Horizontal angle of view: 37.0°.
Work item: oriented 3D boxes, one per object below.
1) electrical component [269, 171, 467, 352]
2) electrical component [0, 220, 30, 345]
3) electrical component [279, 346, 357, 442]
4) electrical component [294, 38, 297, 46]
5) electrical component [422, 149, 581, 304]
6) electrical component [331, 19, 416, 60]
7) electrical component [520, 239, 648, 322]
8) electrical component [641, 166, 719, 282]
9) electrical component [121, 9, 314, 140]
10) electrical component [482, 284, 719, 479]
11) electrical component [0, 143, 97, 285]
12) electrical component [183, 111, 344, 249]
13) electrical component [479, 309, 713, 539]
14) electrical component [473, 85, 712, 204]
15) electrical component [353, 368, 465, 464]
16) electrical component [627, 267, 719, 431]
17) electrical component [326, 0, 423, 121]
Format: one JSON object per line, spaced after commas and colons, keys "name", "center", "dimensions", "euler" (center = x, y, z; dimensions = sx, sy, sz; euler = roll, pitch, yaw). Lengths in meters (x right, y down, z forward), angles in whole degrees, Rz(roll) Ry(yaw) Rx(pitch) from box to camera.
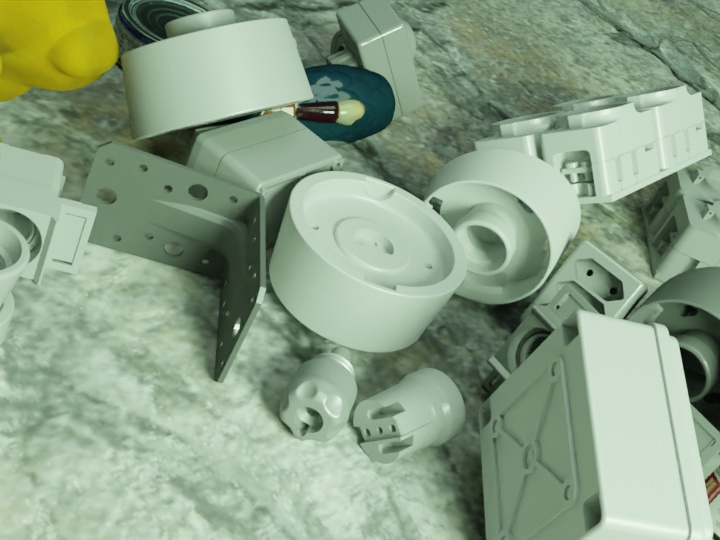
{"name": "electrical component", "center": [0.000, 0.000, 0.617], "dimensions": [0.108, 0.060, 0.108], "euler": [18, 35, -13]}
{"name": "electrical component", "center": [-0.178, 0.008, 0.488], "dimensions": [0.045, 0.055, 0.045], "euler": [18, 35, -13]}
{"name": "electrical component", "center": [-0.018, 0.059, 0.551], "dimensions": [0.035, 0.035, 0.061], "euler": [28, 31, 1]}
{"name": "electrical component", "center": [-0.072, -0.151, 0.785], "dimensions": [0.043, 0.043, 0.062], "euler": [25, 35, -4]}
{"name": "electrical component", "center": [0.086, -0.028, 0.685], "dimensions": [0.099, 0.099, 0.064], "euler": [30, 40, 4]}
{"name": "electrical component", "center": [0.009, -0.183, 0.885], "dimensions": [0.065, 0.044, 0.044], "euler": [-17, 54, -41]}
{"name": "electrical component", "center": [0.147, 0.024, 0.692], "dimensions": [0.047, 0.065, 0.077], "euler": [40, 7, 18]}
{"name": "electrical component", "center": [0.327, -0.010, 0.858], "dimensions": [0.186, 0.060, 0.105], "euler": [23, 34, -7]}
{"name": "electrical component", "center": [-0.086, -0.117, 0.625], "dimensions": [0.108, 0.060, 0.108], "euler": [-13, 8, 2]}
{"name": "electrical component", "center": [0.138, 0.078, 0.601], "dimensions": [0.063, 0.078, 0.121], "euler": [6, 37, -54]}
{"name": "electrical component", "center": [-0.180, -0.032, 0.553], "dimensions": [0.081, 0.042, 0.063], "euler": [15, 33, -20]}
{"name": "electrical component", "center": [-0.060, -0.054, 0.647], "dimensions": [0.061, 0.061, 0.096], "euler": [40, 36, 18]}
{"name": "electrical component", "center": [0.104, 0.092, 0.505], "dimensions": [0.056, 0.108, 0.108], "euler": [13, 53, -16]}
{"name": "electrical component", "center": [0.180, -0.097, 0.822], "dimensions": [0.105, 0.060, 0.186], "euler": [-2, 13, 39]}
{"name": "electrical component", "center": [0.025, 0.076, 0.555], "dimensions": [0.046, 0.040, 0.040], "euler": [-18, 54, -41]}
{"name": "electrical component", "center": [0.213, 0.051, 0.665], "dimensions": [0.099, 0.099, 0.064], "euler": [43, 43, 22]}
{"name": "electrical component", "center": [-0.001, -0.151, 0.815], "dimensions": [0.076, 0.083, 0.047], "euler": [-25, 50, -4]}
